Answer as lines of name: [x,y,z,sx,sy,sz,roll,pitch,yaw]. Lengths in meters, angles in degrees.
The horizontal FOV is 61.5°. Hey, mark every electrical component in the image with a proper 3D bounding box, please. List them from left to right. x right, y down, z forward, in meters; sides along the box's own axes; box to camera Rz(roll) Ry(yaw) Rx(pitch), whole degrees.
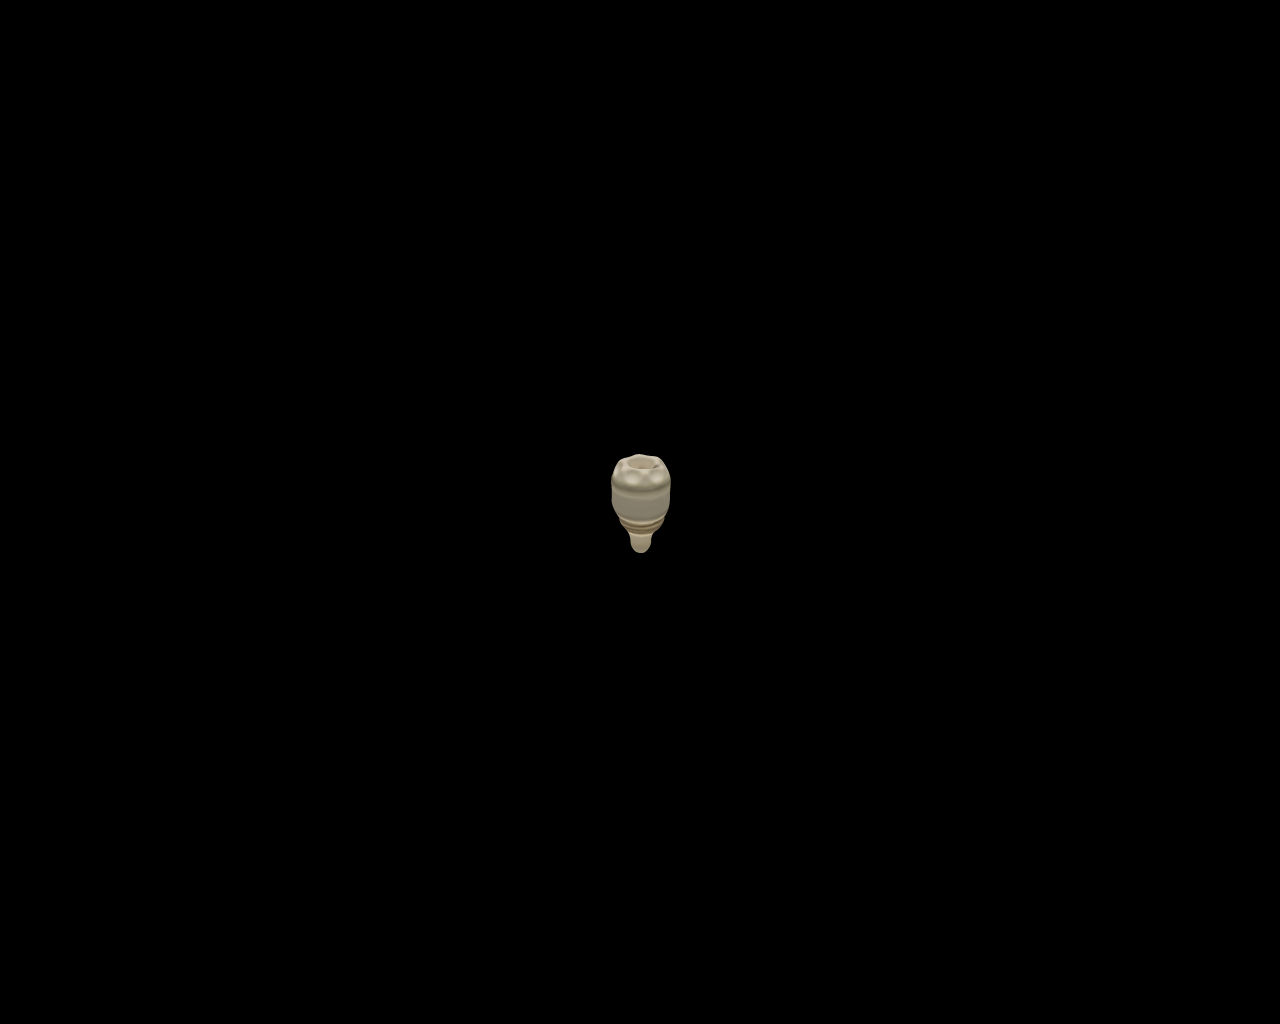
electrical component: [0.001,-0.003,0.650,0.035,0.061,0.035,0,26,0]
